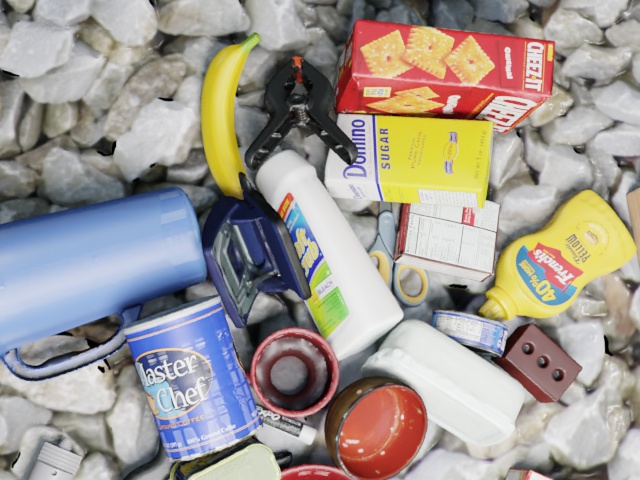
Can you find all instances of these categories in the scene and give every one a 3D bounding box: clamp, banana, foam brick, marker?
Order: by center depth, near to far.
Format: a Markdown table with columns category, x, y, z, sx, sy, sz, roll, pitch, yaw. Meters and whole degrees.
| category | x | y | z | sx | sy | sz | roll | pitch | yaw |
| --- | --- | --- | --- | --- | --- | --- | --- | --- | --- |
| clamp | -0.140 | 0.260 | 1.130 | 0.164 | 0.036 | 0.210 | 34 | 83 | -9 |
| marker | -0.063 | 0.192 | 1.163 | 0.121 | 0.020 | 0.020 | 23 | 78 | -3 |
| clamp | -0.013 | -0.138 | 1.175 | 0.120 | 0.039 | 0.171 | 7 | 52 | 2 |
| foam brick | 0.242 | 0.138 | 1.193 | 0.078 | 0.051 | 0.053 | 41 | 78 | 1 |
| banana | -0.104 | -0.133 | 1.194 | 0.037 | 0.070 | 0.198 | 7 | 83 | -47 |

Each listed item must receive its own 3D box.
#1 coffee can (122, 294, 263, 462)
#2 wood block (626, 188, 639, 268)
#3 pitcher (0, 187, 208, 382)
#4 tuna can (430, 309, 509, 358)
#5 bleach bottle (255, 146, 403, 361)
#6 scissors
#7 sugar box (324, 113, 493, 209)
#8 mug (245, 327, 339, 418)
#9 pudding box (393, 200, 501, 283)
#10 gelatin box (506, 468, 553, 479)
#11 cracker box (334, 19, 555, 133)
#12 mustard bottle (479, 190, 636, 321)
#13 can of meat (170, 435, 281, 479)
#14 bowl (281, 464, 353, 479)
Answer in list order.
| category | x | y | z | sx | sy | sz | roll | pitch | yaw |
| --- | --- | --- | --- | --- | --- | --- | --- | --- | --- |
| coffee can | -0.127 | 0.137 | 1.067 | 0.102 | 0.103 | 0.140 | -19 | 92 | -10 |
| wood block | 0.425 | 0.034 | 1.214 | 0.090 | 0.090 | 0.206 | -7 | 81 | -9 |
| pitcher | -0.243 | 0.035 | 1.119 | 0.242 | 0.149 | 0.145 | -16 | 50 | -12 |
| tuna can | 0.162 | 0.103 | 1.172 | 0.086 | 0.086 | 0.034 | 15 | 80 | -4 |
| bleach bottle | -0.008 | 0.001 | 1.172 | 0.067 | 0.103 | 0.251 | -19 | 72 | -37 |
| scissors | 0.092 | -0.010 | 1.219 | 0.096 | 0.016 | 0.201 | 17 | 79 | -5 |
| sugar box | 0.098 | -0.089 | 1.177 | 0.176 | 0.048 | 0.093 | 5 | 62 | 14 |
| mug | -0.043 | 0.145 | 1.141 | 0.117 | 0.081 | 0.093 | -10 | 82 | -9 |
| pudding box | 0.144 | -0.009 | 1.203 | 0.113 | 0.039 | 0.090 | 13 | 73 | -10 |
| gelatin box | 0.252 | 0.277 | 1.159 | 0.089 | 0.073 | 0.030 | 23 | 78 | -3 |
| cracker box | 0.129 | -0.175 | 1.176 | 0.213 | 0.164 | 0.072 | 6 | 82 | -6 |
| mustard bottle | 0.258 | 0.032 | 1.210 | 0.191 | 0.058 | 0.096 | -36 | 88 | -11 |
| can of meat | -0.095 | 0.239 | 1.079 | 0.102 | 0.084 | 0.057 | -26 | 94 | -14 |
| bowl | -0.010 | 0.318 | 1.129 | 0.162 | 0.055 | 0.162 | 1 | 80 | -7 |
